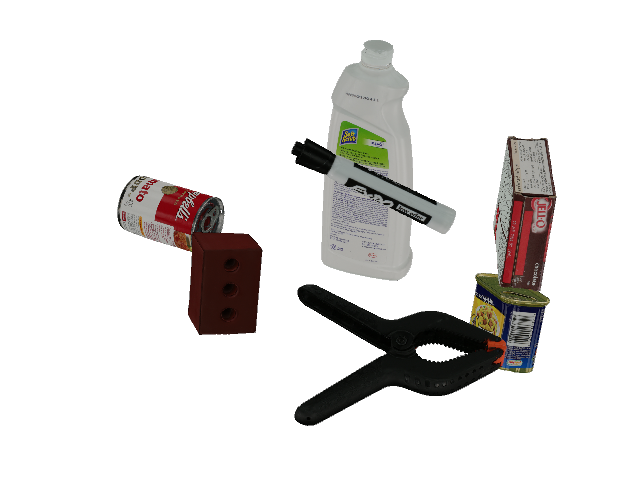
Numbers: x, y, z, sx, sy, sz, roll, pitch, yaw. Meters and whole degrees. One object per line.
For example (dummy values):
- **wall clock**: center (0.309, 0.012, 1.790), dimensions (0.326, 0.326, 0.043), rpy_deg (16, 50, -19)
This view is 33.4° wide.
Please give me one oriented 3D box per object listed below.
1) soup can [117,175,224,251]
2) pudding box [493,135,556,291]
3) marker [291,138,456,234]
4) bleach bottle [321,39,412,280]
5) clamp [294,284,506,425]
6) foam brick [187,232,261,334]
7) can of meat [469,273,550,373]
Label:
- **soup can**: center (-0.169, -0.029, 1.208), dimensions (0.102, 0.068, 0.068), rpy_deg (17, 6, 21)
- **pudding box**: center (0.171, -0.025, 0.896), dimensions (0.039, 0.090, 0.113), rpy_deg (5, 31, 2)
- **marker**: center (0.036, -0.038, 0.731), dimensions (0.121, 0.020, 0.020), rpy_deg (25, -4, -9)
- **bleach bottle**: center (0.057, -0.083, 1.108), dimensions (0.102, 0.251, 0.068), rpy_deg (11, 32, 10)
- **clamp**: center (0.072, 0.115, 1.025), dimensions (0.210, 0.164, 0.036), rpy_deg (5, -43, 5)
- **foam brick**: center (-0.084, 0.036, 0.925), dimensions (0.053, 0.078, 0.051), rpy_deg (0, 15, -18)
- **can of meat**: center (0.206, 0.092, 1.190), dimensions (0.057, 0.084, 0.102), rpy_deg (4, 14, -17)
